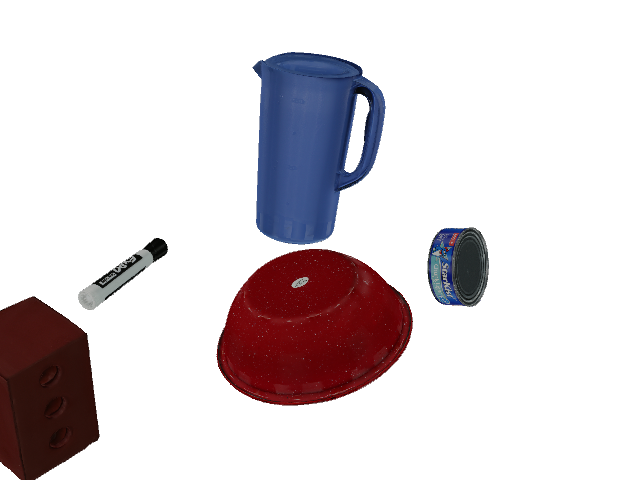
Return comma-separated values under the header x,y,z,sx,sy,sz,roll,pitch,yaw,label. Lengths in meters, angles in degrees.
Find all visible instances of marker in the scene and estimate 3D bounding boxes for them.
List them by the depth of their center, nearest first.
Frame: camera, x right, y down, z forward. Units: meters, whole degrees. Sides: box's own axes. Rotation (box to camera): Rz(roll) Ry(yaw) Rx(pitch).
x,y,z,sx,sy,sz,roll,pitch,yaw,label
-0.177,0.028,0.977,0.020,0.020,0.121,0,24,29,marker

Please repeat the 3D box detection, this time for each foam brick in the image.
x,y,z,sx,sy,sz,roll,pitch,yaw,label
-0.160,0.081,0.586,0.051,0.078,0.052,28,42,35,foam brick

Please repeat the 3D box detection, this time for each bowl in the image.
x,y,z,sx,sy,sz,roll,pitch,yaw,label
-0.010,0.055,0.846,0.162,0.055,0.162,-10,34,6,bowl

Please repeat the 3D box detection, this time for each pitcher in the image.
x,y,z,sx,sy,sz,roll,pitch,yaw,label
-0.013,-0.120,1.420,0.144,0.243,0.149,-3,24,-22,pitcher

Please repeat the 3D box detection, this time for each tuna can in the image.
x,y,z,sx,sy,sz,roll,pitch,yaw,label
0.149,0.028,1.156,0.034,0.086,0.086,1,0,34,tuna can
